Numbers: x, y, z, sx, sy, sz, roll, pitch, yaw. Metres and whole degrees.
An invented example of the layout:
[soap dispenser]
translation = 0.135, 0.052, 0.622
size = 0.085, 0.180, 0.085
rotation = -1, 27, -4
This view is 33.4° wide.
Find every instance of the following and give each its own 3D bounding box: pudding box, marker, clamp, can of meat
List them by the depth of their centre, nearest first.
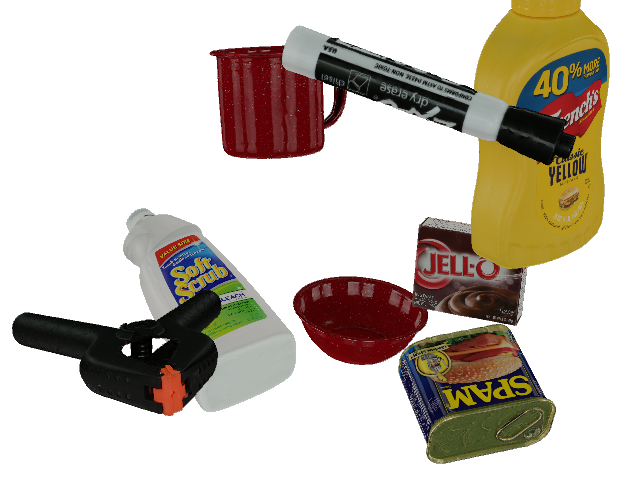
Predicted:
[marker]
translation = 0.042, -0.057, 0.424
size = 0.121, 0.020, 0.020
rotation = 22, 5, 13
[clamp]
translation = -0.121, 0.075, 0.773
size = 0.164, 0.036, 0.210
rotation = -10, 14, -26
[can of meat]
translation = 0.119, 0.118, 0.835
size = 0.102, 0.057, 0.084
rotation = -9, 44, -11
[pudding box]
translation = 0.153, 0.030, 1.088
size = 0.114, 0.090, 0.039
rotation = 9, 22, 17

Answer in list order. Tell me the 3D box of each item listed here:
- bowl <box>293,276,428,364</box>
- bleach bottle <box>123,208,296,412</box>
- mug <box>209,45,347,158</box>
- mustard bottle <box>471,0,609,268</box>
[bowl]
translation = 0.046, 0.102, 1.279
size = 0.162, 0.055, 0.162
rotation = 4, 25, -2
[bleach bottle]
translation = -0.125, 0.048, 1.003
size = 0.102, 0.068, 0.251
rotation = -20, 43, -26
[mug]
translation = -0.029, -0.112, 0.848
size = 0.117, 0.081, 0.093
rotation = -12, 16, -35
[mustard bottle]
translation = 0.138, -0.083, 0.665
size = 0.096, 0.192, 0.058
rotation = -20, 31, -28
